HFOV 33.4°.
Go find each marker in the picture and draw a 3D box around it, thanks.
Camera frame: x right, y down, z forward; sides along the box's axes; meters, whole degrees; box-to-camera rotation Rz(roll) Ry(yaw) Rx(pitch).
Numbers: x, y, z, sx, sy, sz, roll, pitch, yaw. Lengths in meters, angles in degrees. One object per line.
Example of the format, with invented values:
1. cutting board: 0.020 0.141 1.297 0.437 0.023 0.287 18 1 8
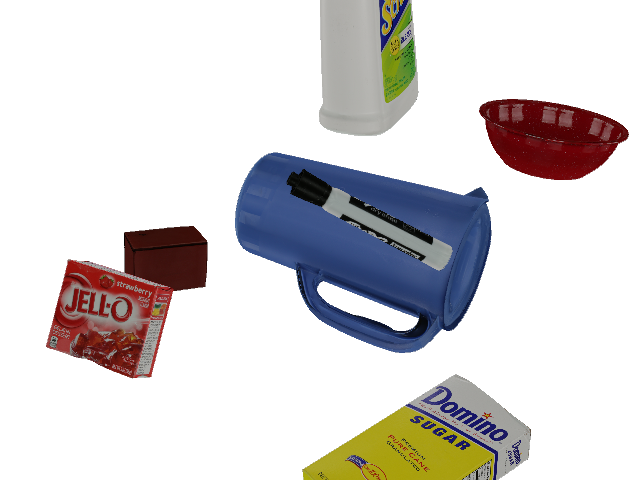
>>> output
1. marker: 0.032 -0.014 0.713 0.121 0.020 0.020 27 -6 -11

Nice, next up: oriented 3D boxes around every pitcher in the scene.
1. pitcher: 0.037 0.001 1.059 0.243 0.145 0.149 17 23 21

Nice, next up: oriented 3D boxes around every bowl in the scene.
1. bowl: 0.249 -0.107 1.165 0.162 0.055 0.162 6 23 -3

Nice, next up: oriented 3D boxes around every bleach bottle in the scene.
1. bleach bottle: 0.034 -0.219 0.867 0.068 0.251 0.102 11 36 26

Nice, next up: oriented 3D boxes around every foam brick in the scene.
1. foam brick: -0.161 0.020 1.103 0.078 0.051 0.053 -6 22 -20

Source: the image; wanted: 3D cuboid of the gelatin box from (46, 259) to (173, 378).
1. gelatin box: -0.166 0.060 0.836 0.089 0.073 0.030 16 2 24

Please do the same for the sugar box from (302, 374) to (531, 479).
1. sugar box: 0.082 0.187 0.895 0.176 0.048 0.093 -29 44 -26
